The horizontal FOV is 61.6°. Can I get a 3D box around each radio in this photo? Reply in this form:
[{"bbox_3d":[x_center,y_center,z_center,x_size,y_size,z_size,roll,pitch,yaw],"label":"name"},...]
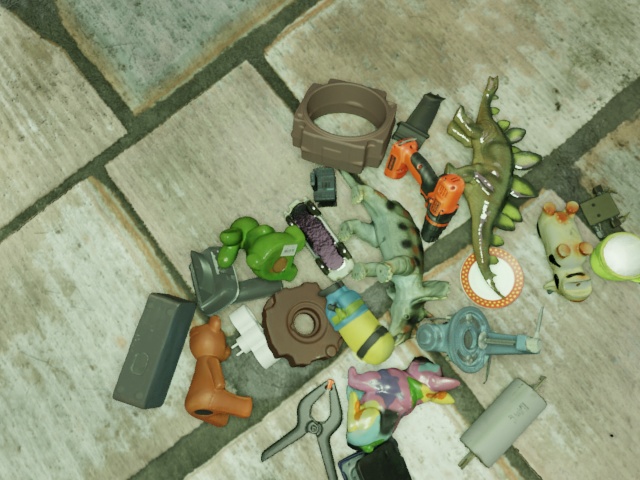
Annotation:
[{"bbox_3d":[-0.336,0.225,1.102,0.073,0.131,0.229,15,81,6],"label":"radio"}]

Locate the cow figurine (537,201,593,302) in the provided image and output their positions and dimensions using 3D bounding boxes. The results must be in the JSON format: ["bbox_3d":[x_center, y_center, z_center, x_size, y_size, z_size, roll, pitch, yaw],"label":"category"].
[{"bbox_3d":[0.491,0.032,1.082,0.086,0.127,0.195,-8,64,3],"label":"cow figurine"}]

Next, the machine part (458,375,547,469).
[{"bbox_3d":[0.355,0.353,1.041,0.243,0.079,0.079,-44,79,-4],"label":"machine part"}]

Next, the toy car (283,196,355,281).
[{"bbox_3d":[-0.002,-0.003,1.157,0.073,0.056,0.202,-37,77,3],"label":"toy car"}]

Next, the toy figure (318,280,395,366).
[{"bbox_3d":[0.071,0.162,1.047,0.082,0.089,0.180,-27,80,-30],"label":"toy figure"}]

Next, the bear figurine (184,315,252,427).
[{"bbox_3d":[-0.216,0.266,1.107,0.120,0.131,0.196,-33,42,32],"label":"bear figurine"}]

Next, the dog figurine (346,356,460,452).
[{"bbox_3d":[0.159,0.312,1.037,0.219,0.108,0.192,-1,43,4],"label":"dog figurine"}]

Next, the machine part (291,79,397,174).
[{"bbox_3d":[0.053,-0.247,1.144,0.201,0.087,0.201,16,52,9],"label":"machine part"}]

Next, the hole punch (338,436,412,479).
[{"bbox_3d":[0.108,0.460,1.046,0.116,0.092,0.142,-14,73,-36],"label":"hole punch"}]

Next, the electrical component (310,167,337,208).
[{"bbox_3d":[0.009,-0.117,1.145,0.048,0.119,0.075,-3,76,5],"label":"electrical component"}]

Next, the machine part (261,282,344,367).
[{"bbox_3d":[-0.032,0.171,1.098,0.179,0.056,0.179,4,71,-13],"label":"machine part"}]

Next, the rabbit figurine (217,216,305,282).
[{"bbox_3d":[-0.141,0.014,1.128,0.159,0.121,0.170,-15,38,-37],"label":"rabbit figurine"}]

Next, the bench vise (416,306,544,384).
[{"bbox_3d":[0.308,0.189,0.993,0.223,0.241,0.129,24,70,-33],"label":"bench vise"}]

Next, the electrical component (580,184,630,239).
[{"bbox_3d":[0.593,-0.063,1.122,0.078,0.045,0.102,-35,73,27],"label":"electrical component"}]

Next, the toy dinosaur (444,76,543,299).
[{"bbox_3d":[0.350,-0.121,1.123,0.199,0.105,0.471,10,82,5],"label":"toy dinosaur"}]

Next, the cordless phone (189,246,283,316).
[{"bbox_3d":[-0.180,0.074,1.151,0.184,0.088,0.147,-9,49,-19],"label":"cordless phone"}]

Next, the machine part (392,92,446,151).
[{"bbox_3d":[0.223,-0.268,1.197,0.084,0.039,0.139,33,85,16],"label":"machine part"}]

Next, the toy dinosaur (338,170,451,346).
[{"bbox_3d":[0.151,0.003,1.109,0.192,0.131,0.405,9,60,-36],"label":"toy dinosaur"}]
